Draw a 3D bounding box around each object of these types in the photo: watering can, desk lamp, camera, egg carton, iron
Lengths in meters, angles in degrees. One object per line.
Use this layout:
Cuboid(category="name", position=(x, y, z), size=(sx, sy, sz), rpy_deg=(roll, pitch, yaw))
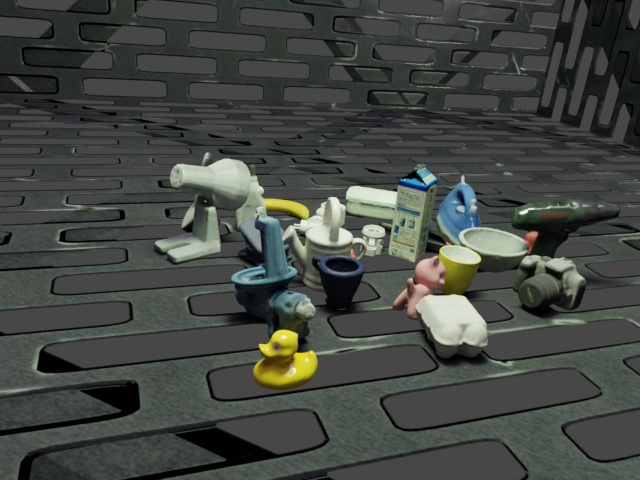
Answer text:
Cuboid(category="watering can", position=(0.012, 0.005, 1.209), size=(0.173, 0.194, 0.100), rpy_deg=(-8, 27, -28))
Cuboid(category="desk lamp", position=(-0.265, -0.077, 1.310), size=(0.204, 0.213, 0.117), rpy_deg=(-17, 32, -42))
Cuboid(category="camera", position=(0.482, 0.090, 1.243), size=(0.137, 0.101, 0.142), rpy_deg=(-13, 29, -36))
Cuboid(category="egg carton", position=(0.244, 0.158, 1.068), size=(0.107, 0.069, 0.150), rpy_deg=(0, 24, -12))
Cuboid(category="iron", position=(0.396, -0.076, 1.555), size=(0.118, 0.141, 0.258), rpy_deg=(5, 23, -1))

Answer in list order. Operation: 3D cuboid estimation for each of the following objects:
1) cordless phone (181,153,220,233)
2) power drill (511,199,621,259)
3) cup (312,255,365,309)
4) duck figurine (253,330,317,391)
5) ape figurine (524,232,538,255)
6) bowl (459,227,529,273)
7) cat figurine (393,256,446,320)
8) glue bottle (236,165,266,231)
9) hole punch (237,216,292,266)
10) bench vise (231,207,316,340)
Cuboid(category="cordless phone", position=(-0.295, -0.117, 1.432), size=(0.094, 0.185, 0.147), rpy_deg=(2, 24, -9))
Cuboid(category="power drill", position=(0.553, 0.000, 1.331), size=(0.229, 0.208, 0.075), rpy_deg=(7, 23, 3))
Cuboid(category="cup", position=(0.028, 0.085, 1.153), size=(0.117, 0.095, 0.092), rpy_deg=(20, 27, 30))
Cuboid(category="duck figurine", position=(-0.053, 0.184, 0.915), size=(0.105, 0.086, 0.077), rpy_deg=(-3, 25, -19))
Cuboid(category="ape figurine", position=(0.522, 0.022, 1.420), size=(0.075, 0.092, 0.078), rpy_deg=(20, 27, 31))
Cuboid(category="bowl", position=(0.415, 0.033, 1.392), size=(0.167, 0.075, 0.167), rpy_deg=(5, 23, -2))
Cuboid(category="cat figurine", position=(0.211, 0.085, 1.167), size=(0.067, 0.118, 0.128), rpy_deg=(24, 29, 37))
Cuboid(category="glue bottle", position=(-0.173, -0.107, 1.453), size=(0.078, 0.173, 0.037), rpy_deg=(-1, 24, -14))
Cuboid(category="hole punch", position=(-0.123, 0.001, 1.317), size=(0.100, 0.091, 0.109), rpy_deg=(25, 30, 37))
Cuboid(category="bench vise", position=(-0.071, 0.060, 1.029), size=(0.206, 0.220, 0.122), rpy_deg=(19, 27, 29))
